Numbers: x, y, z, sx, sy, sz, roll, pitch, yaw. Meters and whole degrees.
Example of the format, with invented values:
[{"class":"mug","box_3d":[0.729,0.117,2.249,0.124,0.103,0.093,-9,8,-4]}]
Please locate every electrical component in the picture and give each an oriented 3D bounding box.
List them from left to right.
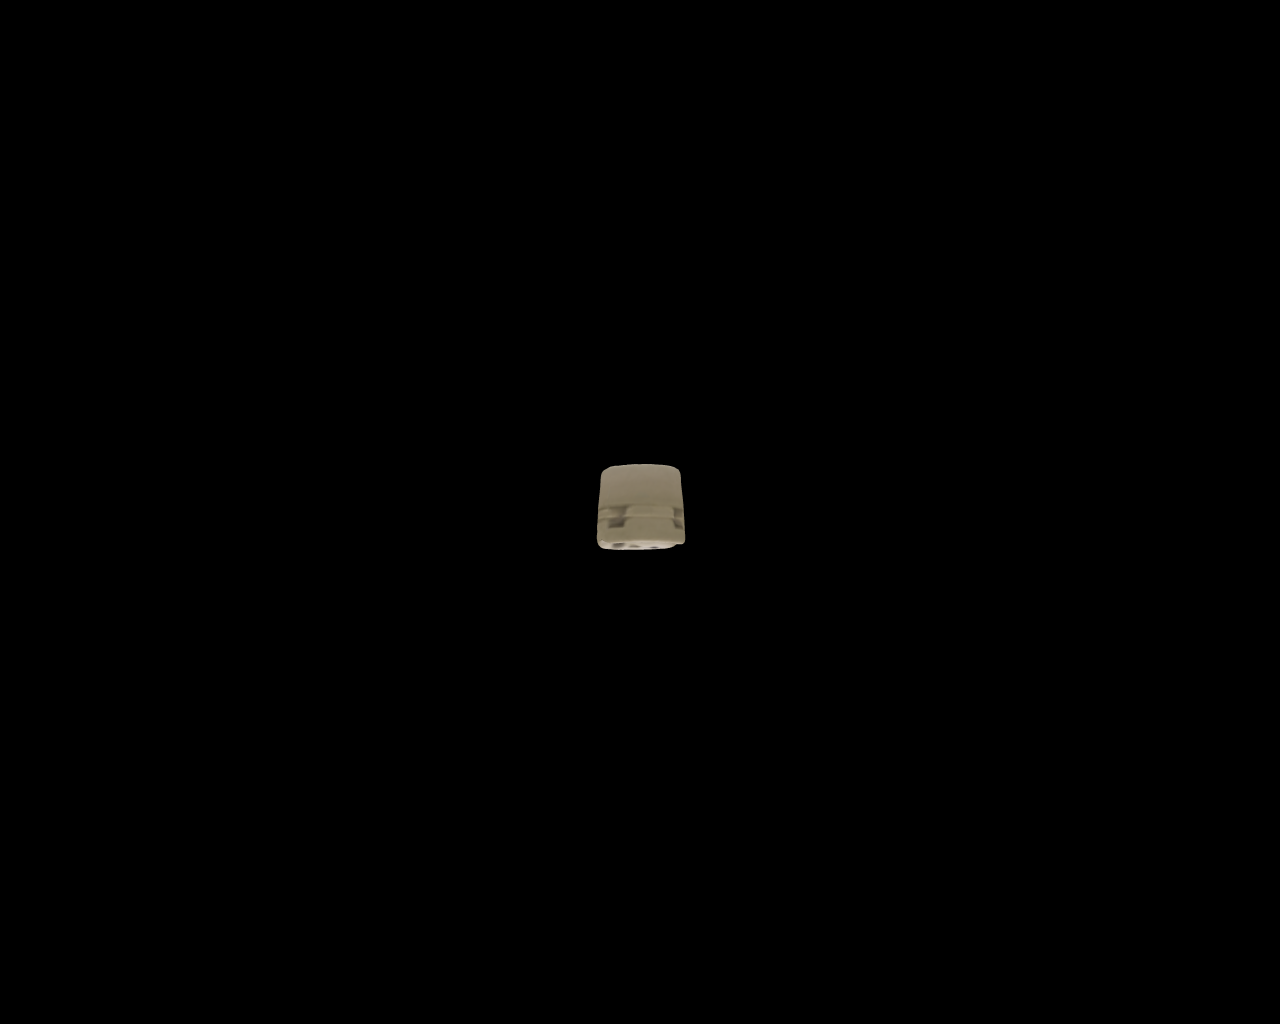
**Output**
[{"class":"electrical component","box_3d":[0.001,-0.003,0.650,0.055,0.047,0.055,0,-7,0]}]
